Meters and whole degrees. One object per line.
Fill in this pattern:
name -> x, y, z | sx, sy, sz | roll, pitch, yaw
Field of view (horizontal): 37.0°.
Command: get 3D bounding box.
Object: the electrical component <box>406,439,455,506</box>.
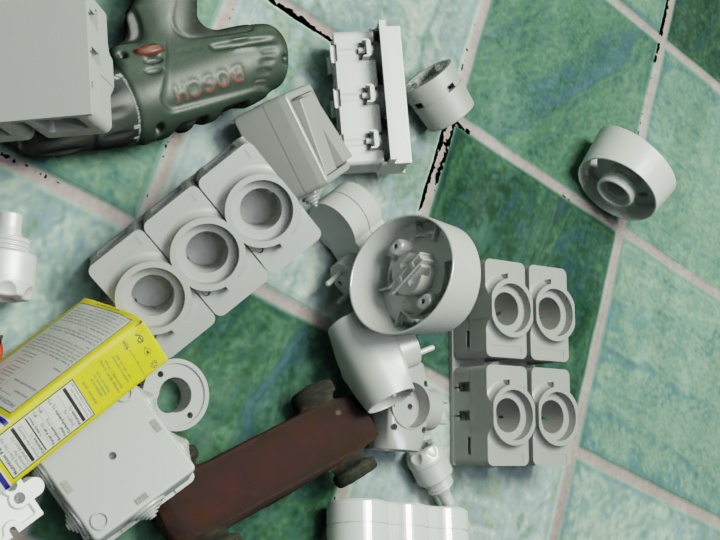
electrical component -> 0.067, 0.183, 0.954 | 0.035, 0.035, 0.061 | -34, 105, -34

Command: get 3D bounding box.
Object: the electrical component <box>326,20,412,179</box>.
electrical component -> 0.007, -0.147, 0.946 | 0.063, 0.078, 0.121 | -4, 83, -6

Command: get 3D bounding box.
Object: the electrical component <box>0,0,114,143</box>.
electrical component -> -0.232, -0.185, 0.739 | 0.105, 0.060, 0.186 | -5, 84, 3

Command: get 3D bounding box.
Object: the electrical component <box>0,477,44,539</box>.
electrical component -> -0.250, 0.161, 0.721 | 0.066, 0.055, 0.048 | -37, 103, -34

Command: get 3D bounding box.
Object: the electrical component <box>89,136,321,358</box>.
electrical component -> -0.116, -0.017, 0.802 | 0.150, 0.062, 0.089 | -39, 107, -2

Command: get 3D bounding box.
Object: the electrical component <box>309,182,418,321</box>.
electrical component -> 0.000, 0.000, 0.927 | 0.074, 0.052, 0.138 | -41, 106, -33

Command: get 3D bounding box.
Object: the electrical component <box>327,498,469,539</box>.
electrical component -> 0.033, 0.236, 0.903 | 0.138, 0.052, 0.073 | 14, 65, -33

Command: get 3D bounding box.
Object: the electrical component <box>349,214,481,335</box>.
electrical component -> 0.046, 0.005, 0.867 | 0.064, 0.099, 0.099 | 9, 77, -40

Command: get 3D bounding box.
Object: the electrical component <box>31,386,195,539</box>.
electrical component -> -0.175, 0.135, 0.758 | 0.100, 0.048, 0.099 | -35, 82, -22

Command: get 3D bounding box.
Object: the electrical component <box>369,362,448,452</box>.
electrical component -> 0.046, 0.121, 0.944 | 0.079, 0.044, 0.077 | 11, 75, -33

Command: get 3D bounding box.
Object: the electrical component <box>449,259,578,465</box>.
electrical component -> 0.144, 0.089, 1.008 | 0.105, 0.060, 0.186 | 7, 78, -34

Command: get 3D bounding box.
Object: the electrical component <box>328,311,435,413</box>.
electrical component -> 0.024, 0.069, 0.898 | 0.079, 0.044, 0.077 | -19, 70, -23

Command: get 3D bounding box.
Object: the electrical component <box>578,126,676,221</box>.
electrical component -> 0.278, -0.101, 1.116 | 0.099, 0.099, 0.064 | 47, 66, -19

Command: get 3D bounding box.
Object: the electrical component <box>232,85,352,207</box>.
electrical component -> -0.050, -0.099, 0.890 | 0.096, 0.061, 0.061 | 64, 23, -9

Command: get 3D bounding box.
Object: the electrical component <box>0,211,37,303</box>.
electrical component -> -0.250, -0.009, 0.758 | 0.043, 0.043, 0.062 | 11, 74, -33

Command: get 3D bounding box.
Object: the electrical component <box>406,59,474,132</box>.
electrical component -> 0.074, -0.162, 1.007 | 0.055, 0.055, 0.047 | -47, 113, -31
